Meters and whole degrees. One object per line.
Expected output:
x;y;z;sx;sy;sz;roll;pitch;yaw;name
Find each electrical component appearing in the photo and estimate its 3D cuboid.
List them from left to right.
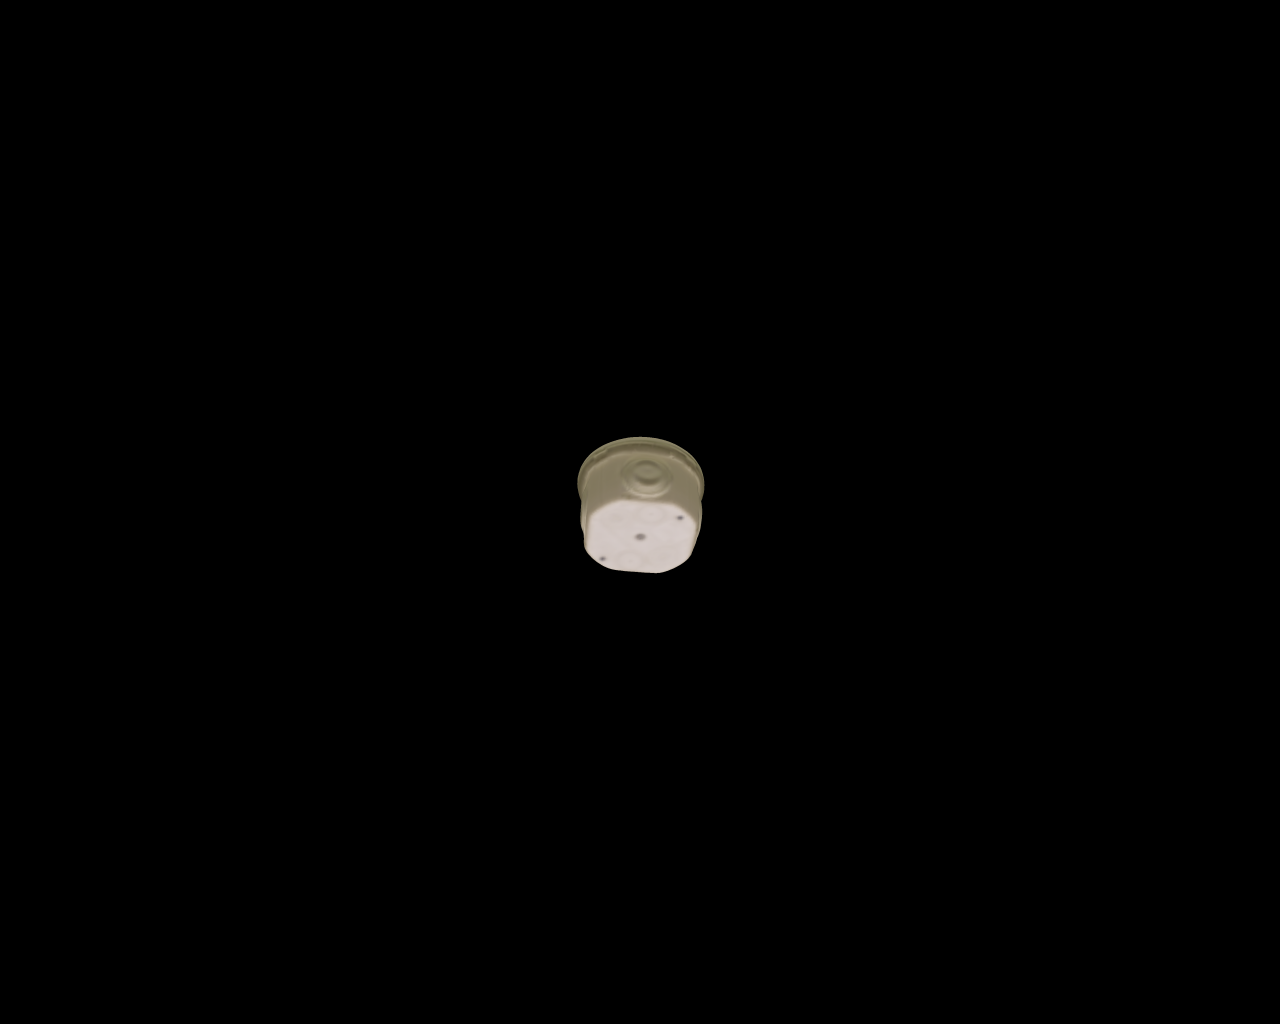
0.001;-0.003;0.650;0.080;0.051;0.080;0;-43;0;electrical component
